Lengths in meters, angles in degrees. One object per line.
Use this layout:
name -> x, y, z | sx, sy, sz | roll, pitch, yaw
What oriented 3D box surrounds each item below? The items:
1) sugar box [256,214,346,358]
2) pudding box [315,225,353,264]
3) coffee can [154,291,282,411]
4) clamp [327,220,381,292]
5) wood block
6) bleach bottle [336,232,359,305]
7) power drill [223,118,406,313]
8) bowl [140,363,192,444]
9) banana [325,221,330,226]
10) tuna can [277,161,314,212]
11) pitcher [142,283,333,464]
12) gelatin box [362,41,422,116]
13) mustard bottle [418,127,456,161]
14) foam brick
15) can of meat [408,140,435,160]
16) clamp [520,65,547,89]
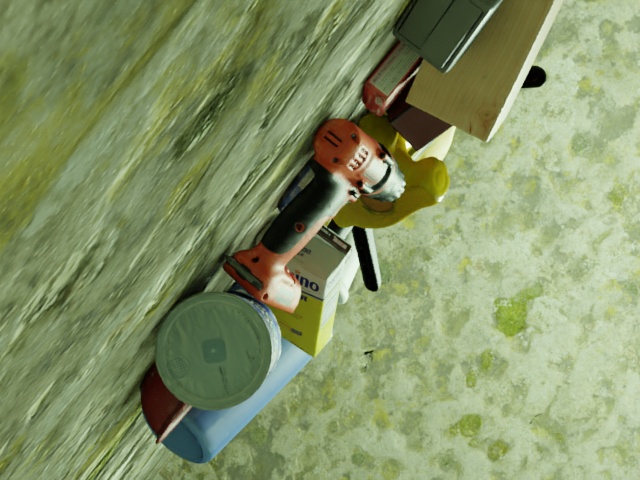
sugar box -> -0.027, 0.055, 1.185 | 0.048, 0.093, 0.176 | -51, 162, -27
pudding box -> -0.008, 0.002, 1.229 | 0.039, 0.090, 0.113 | -53, 177, -6
coffee can -> -0.090, 0.098, 0.987 | 0.103, 0.103, 0.140 | -52, 177, -1
clamp -> 0.038, -0.031, 1.382 | 0.164, 0.036, 0.210 | -2, 102, -52
wood block -> 0.168, -0.210, 0.992 | 0.090, 0.091, 0.206 | -47, 162, -55
bleach bottle -> 0.040, -0.023, 1.550 | 0.103, 0.068, 0.250 | -2, -132, 42
power drill -> 0.001, -0.020, 1.029 | 0.188, 0.057, 0.184 | -53, 155, 3
bowl -> -0.142, 0.138, 1.139 | 0.162, 0.055, 0.162 | -52, 177, -4
banana -> 0.001, -0.044, 1.400 | 0.197, 0.037, 0.070 | -52, 156, -35
tuna can -> -0.006, -0.055, 1.107 | 0.086, 0.034, 0.086 | -52, 177, -4
pitcher -> -0.105, 0.147, 1.308 | 0.242, 0.149, 0.145 | -46, -171, -34
gelatin box -> 0.079, -0.171, 1.063 | 0.089, 0.030, 0.073 | -52, 177, -6
mustard bottle -> 0.156, -0.193, 1.375 | 0.192, 0.096, 0.058 | -62, -152, 24
foam brick -> 0.100, -0.143, 1.118 | 0.051, 0.053, 0.078 | -35, -145, 20
can of meat -> 0.102, -0.124, 1.322 | 0.102, 0.057, 0.083 | -47, 172, 23
clamp -> 0.157, -0.177, 1.216 | 0.120, 0.172, 0.039 | -25, 115, -42
